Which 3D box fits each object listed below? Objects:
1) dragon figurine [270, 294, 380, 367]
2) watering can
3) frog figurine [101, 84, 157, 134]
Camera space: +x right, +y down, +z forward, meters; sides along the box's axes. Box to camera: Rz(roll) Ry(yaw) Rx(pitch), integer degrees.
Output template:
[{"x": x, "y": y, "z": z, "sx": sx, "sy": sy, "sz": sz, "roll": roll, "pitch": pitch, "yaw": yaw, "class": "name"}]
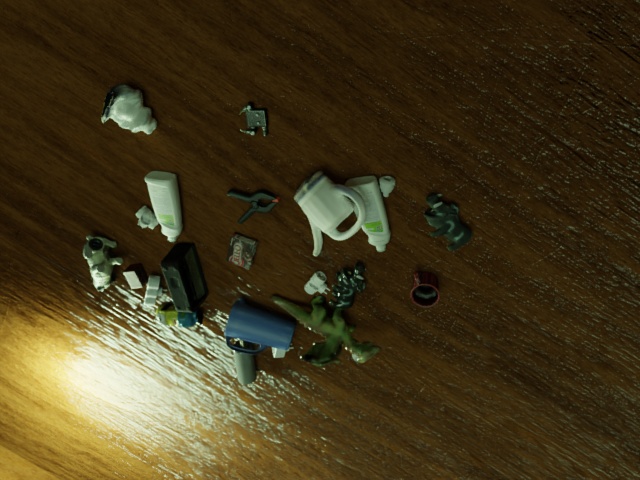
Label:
[{"x": 0.000, "y": 0.318, "z": 1.751, "sx": 0.410, "sy": 0.248, "sz": 0.119, "roll": 11, "pitch": 126, "yaw": 5, "class": "dragon figurine"}, {"x": 0.005, "y": -0.080, "z": 1.597, "sx": 0.224, "sy": 0.106, "sz": 0.341, "roll": 48, "pitch": 140, "yaw": 0, "class": "watering can"}, {"x": -0.580, "y": -0.403, "z": 1.592, "sx": 0.159, "sy": 0.125, "sz": 0.135, "roll": 12, "pitch": 120, "yaw": -36, "class": "frog figurine"}]
